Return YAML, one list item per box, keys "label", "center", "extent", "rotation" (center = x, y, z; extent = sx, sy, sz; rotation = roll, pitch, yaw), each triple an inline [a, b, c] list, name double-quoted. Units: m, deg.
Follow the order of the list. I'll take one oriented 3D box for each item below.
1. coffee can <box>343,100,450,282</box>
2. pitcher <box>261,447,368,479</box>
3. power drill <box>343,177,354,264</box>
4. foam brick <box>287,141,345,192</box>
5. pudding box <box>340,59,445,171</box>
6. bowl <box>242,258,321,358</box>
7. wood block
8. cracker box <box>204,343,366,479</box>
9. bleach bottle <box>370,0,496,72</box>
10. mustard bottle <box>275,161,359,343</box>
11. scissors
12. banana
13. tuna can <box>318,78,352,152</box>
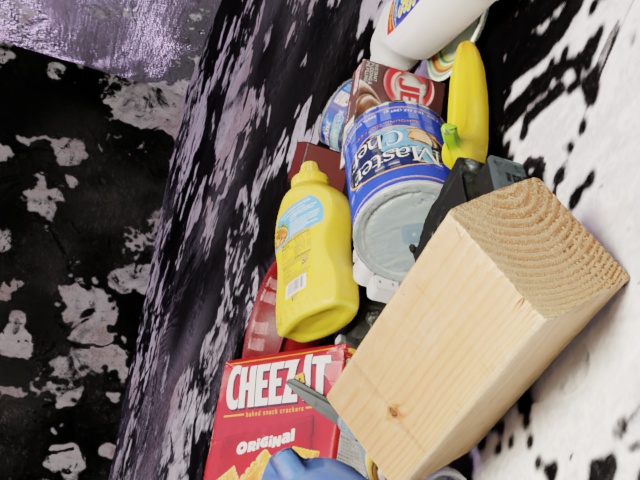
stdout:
- label: "coffee can"
  center: [0.075, -0.045, 0.941]
  extent: [0.140, 0.102, 0.103]
  rotation: [-94, 24, -53]
- label: "pitcher"
  center: [0.039, 0.248, 0.741]
  extent: [0.145, 0.149, 0.243]
  rotation: [-67, 20, -8]
- label: "power drill"
  center: [0.053, -0.065, 1.139]
  extent: [0.184, 0.057, 0.188]
  rotation: [-134, 60, -72]
- label: "foam brick"
  center: [0.008, -0.084, 1.292]
  extent: [0.053, 0.078, 0.051]
  rotation: [-163, 90, -74]
- label: "pudding box"
  center: [0.071, -0.113, 1.054]
  extent: [0.039, 0.090, 0.113]
  rotation: [136, 145, -67]
- label: "bowl"
  center: [-0.036, 0.100, 1.197]
  extent: [0.162, 0.055, 0.162]
  rotation: [-164, 90, -73]
- label: "wood block"
  center: [0.096, 0.067, 0.708]
  extent: [0.091, 0.090, 0.206]
  rotation: [52, 138, 21]
- label: "cracker box"
  center: [-0.032, 0.214, 1.007]
  extent: [0.164, 0.072, 0.213]
  rotation: [-13, 58, 39]
- label: "bleach bottle"
  center: [0.102, -0.218, 1.016]
  extent: [0.251, 0.068, 0.102]
  rotation: [135, 147, -65]
- label: "mustard bottle"
  center: [-0.007, 0.001, 1.084]
  extent: [0.096, 0.058, 0.191]
  rotation: [-37, 46, 42]
- label: "scissors"
  center: [0.040, 0.146, 0.912]
  extent: [0.096, 0.016, 0.202]
  rotation: [-58, 42, 15]
- label: "banana"
  center: [0.125, -0.105, 0.906]
  extent: [0.197, 0.037, 0.070]
  rotation: [-73, -16, -58]
- label: "tuna can"
  center: [0.037, -0.143, 1.238]
  extent: [0.086, 0.034, 0.086]
  rotation: [-44, -27, -30]
